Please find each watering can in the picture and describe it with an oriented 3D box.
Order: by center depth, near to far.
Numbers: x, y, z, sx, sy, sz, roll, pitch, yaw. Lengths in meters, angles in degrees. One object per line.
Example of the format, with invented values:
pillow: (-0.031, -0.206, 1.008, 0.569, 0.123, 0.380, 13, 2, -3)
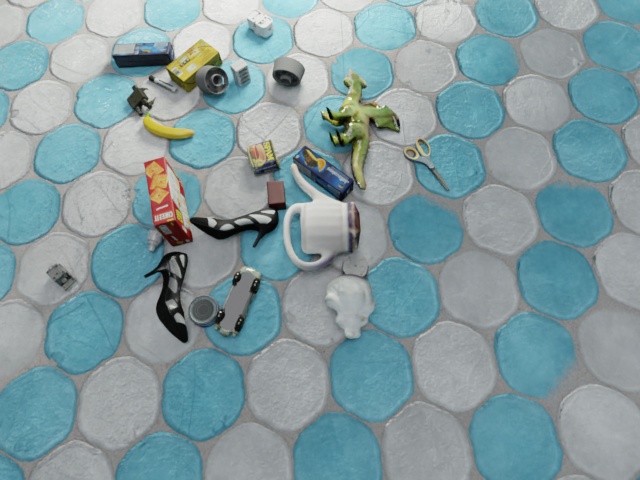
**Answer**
watering can: (0.005, -0.076, 1.505, 0.224, 0.102, 0.354, -1, 66, 1)

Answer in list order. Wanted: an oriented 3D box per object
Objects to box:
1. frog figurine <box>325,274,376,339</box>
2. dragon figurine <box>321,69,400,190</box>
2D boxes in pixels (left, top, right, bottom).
frog figurine: (0.078, 0.177, 1.383, 0.137, 0.120, 0.163, 17, 55, -11)
dragon figurine: (0.148, -0.363, 1.641, 0.244, 0.120, 0.415, -19, 74, -15)
